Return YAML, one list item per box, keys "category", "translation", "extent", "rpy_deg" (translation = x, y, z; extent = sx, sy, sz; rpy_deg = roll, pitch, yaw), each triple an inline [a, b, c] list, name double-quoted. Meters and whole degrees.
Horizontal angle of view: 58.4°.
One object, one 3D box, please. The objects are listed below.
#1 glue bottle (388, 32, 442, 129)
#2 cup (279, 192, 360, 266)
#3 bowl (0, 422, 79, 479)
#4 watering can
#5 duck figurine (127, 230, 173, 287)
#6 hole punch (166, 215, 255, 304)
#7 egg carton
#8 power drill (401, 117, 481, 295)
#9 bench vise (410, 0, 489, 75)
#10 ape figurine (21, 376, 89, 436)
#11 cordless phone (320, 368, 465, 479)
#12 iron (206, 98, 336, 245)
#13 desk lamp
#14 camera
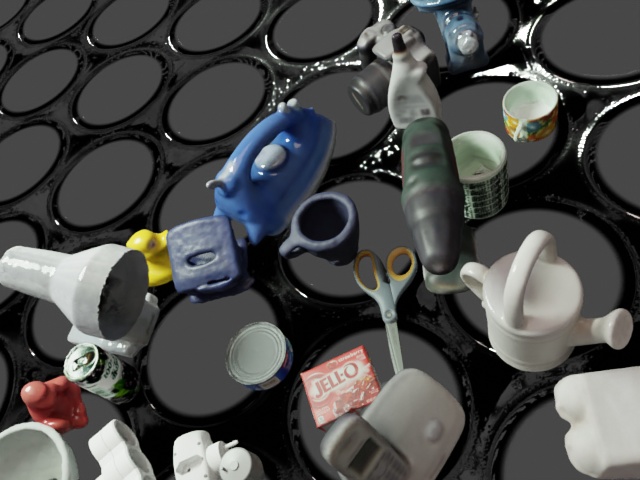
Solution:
- category: "glue bottle"
  translation: [0.129, -0.232, 0.835]
  extent: [0.078, 0.173, 0.037]
  rpy_deg: [2, 60, 21]
- category: "cup"
  translation: [0.007, 0.003, 0.782]
  extent: [0.118, 0.095, 0.091]
  rpy_deg: [-35, 54, -3]
- category: "bowl"
  translation: [-0.371, 0.325, 0.732]
  extent: [0.167, 0.075, 0.167]
  rpy_deg: [-9, 57, 15]
- category: "watering can"
  translation: [0.231, 0.062, 0.602]
  extent: [0.172, 0.194, 0.101]
  rpy_deg: [3, 61, 22]
- category: "duck figurine"
  translation: [-0.260, 0.020, 0.875]
  extent: [0.104, 0.086, 0.077]
  rpy_deg: [-24, 54, 4]
- category: "hole punch"
  translation: [-0.160, 0.028, 0.830]
  extent: [0.108, 0.091, 0.101]
  rpy_deg: [-16, 55, 11]
- category: "egg carton"
  translation: [0.319, 0.181, 0.572]
  extent: [0.150, 0.070, 0.107]
  rpy_deg: [-12, 56, 13]
- category: "power drill"
  translation: [0.143, -0.021, 0.677]
  extent: [0.075, 0.209, 0.229]
  rpy_deg: [-11, 56, 14]
- category: "bench vise"
  translation: [0.211, -0.381, 0.869]
  extent: [0.121, 0.220, 0.207]
  rpy_deg: [-30, 54, 1]
- category: "ape figurine"
  translation: [-0.370, 0.222, 0.785]
  extent: [0.076, 0.092, 0.078]
  rpy_deg: [2, 61, 22]
- category: "cordless phone"
  translation: [0.073, 0.193, 0.583]
  extent: [0.093, 0.185, 0.148]
  rpy_deg: [26, 71, 31]
- category: "iron"
  translation: [-0.069, -0.128, 0.862]
  extent: [0.118, 0.142, 0.258]
  rpy_deg: [24, 70, 31]
- category: "desk lamp"
  translation: [-0.308, 0.081, 0.775]
  extent: [0.202, 0.214, 0.118]
  rpy_deg: [5, 61, 23]
- category: "camera"
  translation: [0.100, -0.278, 0.919]
  extent: [0.137, 0.101, 0.142]
  rpy_deg: [-40, 55, -7]
